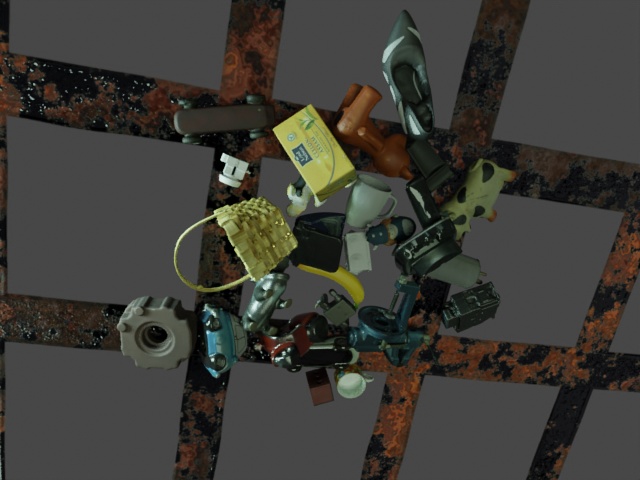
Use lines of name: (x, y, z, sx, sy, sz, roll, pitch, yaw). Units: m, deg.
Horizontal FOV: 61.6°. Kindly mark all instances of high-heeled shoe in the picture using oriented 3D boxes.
high-heeled shoe: (0.185, -0.324, 1.066, 0.086, 0.145, 0.248, -11, 112, -6)

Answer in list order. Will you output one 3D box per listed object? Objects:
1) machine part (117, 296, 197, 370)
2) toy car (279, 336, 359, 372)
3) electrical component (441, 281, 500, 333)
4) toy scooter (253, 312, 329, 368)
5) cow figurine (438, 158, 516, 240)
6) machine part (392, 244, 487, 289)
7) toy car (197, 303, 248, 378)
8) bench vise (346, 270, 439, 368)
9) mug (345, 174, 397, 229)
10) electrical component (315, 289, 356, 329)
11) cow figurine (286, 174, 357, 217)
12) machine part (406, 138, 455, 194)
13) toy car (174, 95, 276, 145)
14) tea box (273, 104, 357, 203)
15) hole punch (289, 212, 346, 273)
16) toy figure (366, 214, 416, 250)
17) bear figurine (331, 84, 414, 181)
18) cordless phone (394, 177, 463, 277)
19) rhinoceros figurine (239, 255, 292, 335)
machine part: (-0.362, 0.210, 1.202, 0.179, 0.056, 0.179, 0, 110, -1)
toy car: (-0.005, 0.272, 1.293, 0.202, 0.056, 0.073, -1, 116, -7)
electrical component: (0.356, 0.166, 1.284, 0.134, 0.058, 0.114, -21, 146, -2)
toy scooter: (-0.073, 0.224, 1.223, 0.135, 0.184, 0.075, -3, 113, 37)
cow figurine: (0.334, -0.089, 1.204, 0.127, 0.085, 0.194, 22, 101, -13)
machine part: (0.282, 0.054, 1.250, 0.243, 0.079, 0.079, 19, 105, -14)
toy car: (-0.220, 0.222, 1.225, 0.103, 0.109, 0.161, -6, 99, -30)
bench vise: (0.182, 0.187, 1.259, 0.224, 0.129, 0.240, 10, 113, -12)
mug: (0.108, -0.077, 1.182, 0.109, 0.081, 0.107, 17, 116, -25)
electrical component: (0.037, 0.161, 1.261, 0.102, 0.045, 0.078, 39, 107, -21)
cow figurine: (-0.014, -0.122, 1.146, 0.167, 0.068, 0.098, -33, 105, 0)
machine part: (0.234, -0.172, 1.185, 0.084, 0.039, 0.138, -34, 112, 10)
toy car: (-0.191, -0.243, 1.084, 0.202, 0.053, 0.089, -6, 99, -3)
tea box: (-0.009, -0.174, 1.085, 0.098, 0.068, 0.170, -34, 76, 1)
hole punch: (-0.002, -0.004, 1.173, 0.116, 0.092, 0.142, 14, 137, 5)
toy figure: (0.156, -0.021, 1.175, 0.064, 0.154, 0.057, 52, 126, 18)
bear figurine: (0.125, -0.216, 1.110, 0.196, 0.120, 0.132, 29, 99, -19)
cordless phone: (0.204, -0.028, 1.132, 0.147, 0.089, 0.184, -31, 106, -10)
rhinoceros figurine: (-0.115, 0.119, 1.193, 0.073, 0.112, 0.190, 20, 94, -30)
